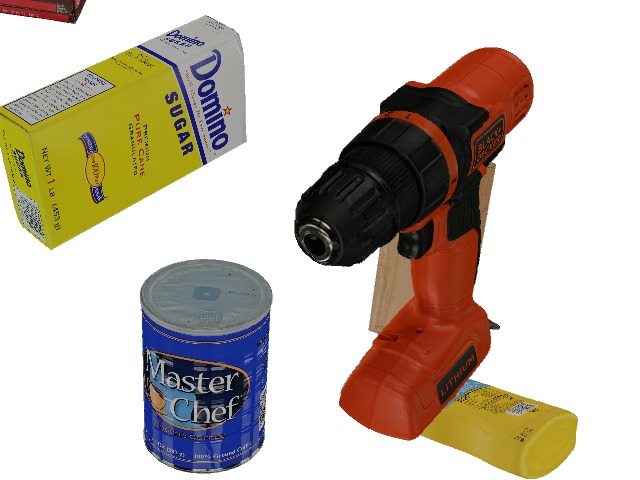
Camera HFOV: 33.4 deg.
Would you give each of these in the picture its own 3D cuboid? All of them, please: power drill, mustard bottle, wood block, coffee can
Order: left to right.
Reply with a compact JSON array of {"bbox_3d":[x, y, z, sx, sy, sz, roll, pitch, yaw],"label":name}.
[{"bbox_3d":[-0.093,0.100,0.861,0.103,0.140,0.103,3,29,-2],"label":"coffee can"},{"bbox_3d":[0.048,0.012,0.552,0.057,0.188,0.184,24,43,27],"label":"power drill"},{"bbox_3d":[0.124,0.009,1.197,0.090,0.206,0.090,19,26,26],"label":"wood block"},{"bbox_3d":[0.139,0.166,1.017,0.192,0.058,0.096,15,22,41],"label":"mustard bottle"}]

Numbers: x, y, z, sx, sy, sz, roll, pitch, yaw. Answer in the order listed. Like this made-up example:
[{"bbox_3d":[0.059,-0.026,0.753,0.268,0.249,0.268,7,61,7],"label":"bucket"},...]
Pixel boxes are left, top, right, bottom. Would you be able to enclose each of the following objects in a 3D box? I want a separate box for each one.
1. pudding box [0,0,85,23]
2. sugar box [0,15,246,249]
[{"bbox_3d":[-0.236,-0.225,0.886,0.090,0.039,0.113,8,36,-5],"label":"pudding box"},{"bbox_3d":[-0.126,-0.075,0.713,0.175,0.093,0.048,-32,49,-33],"label":"sugar box"}]
